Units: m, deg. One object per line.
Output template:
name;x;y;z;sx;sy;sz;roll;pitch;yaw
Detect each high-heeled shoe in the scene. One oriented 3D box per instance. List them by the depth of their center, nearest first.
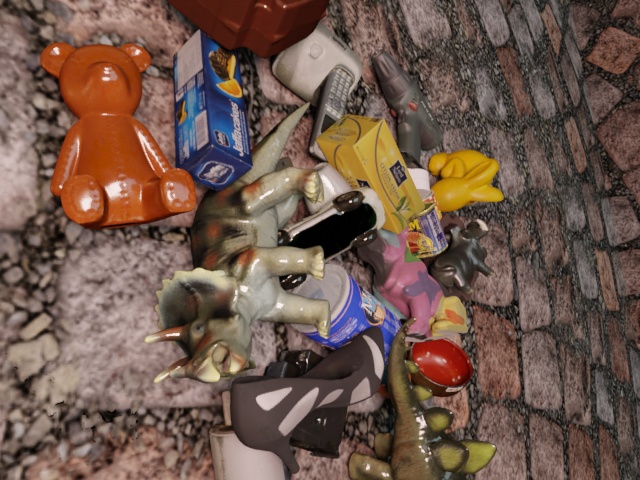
high-heeled shoe;-0.007;0.139;0.603;0.249;0.086;0.145;-50;126;-44

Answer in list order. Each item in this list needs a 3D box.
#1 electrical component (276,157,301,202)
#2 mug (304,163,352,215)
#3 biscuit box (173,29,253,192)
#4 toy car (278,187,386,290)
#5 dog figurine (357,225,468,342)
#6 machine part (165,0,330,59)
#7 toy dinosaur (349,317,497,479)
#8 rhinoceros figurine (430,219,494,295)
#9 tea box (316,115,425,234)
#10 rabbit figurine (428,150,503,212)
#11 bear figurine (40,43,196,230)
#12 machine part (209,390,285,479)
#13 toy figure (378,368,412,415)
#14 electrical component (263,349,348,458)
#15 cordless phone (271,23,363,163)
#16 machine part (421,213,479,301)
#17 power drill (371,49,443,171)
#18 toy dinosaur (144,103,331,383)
electrical component;-0.059;-0.093;0.765;0.063;0.021;0.094;-28;100;-50
mug;0.017;-0.064;0.804;0.107;0.081;0.110;59;16;-23
biscuit box;-0.127;-0.154;0.626;0.062;0.059;0.203;25;43;-43
toy car;-0.001;-0.002;0.726;0.202;0.056;0.073;-30;111;-12
dog figurine;0.148;0.056;0.895;0.191;0.108;0.219;4;72;-33
machine part;-0.095;-0.337;0.678;0.201;0.087;0.201;40;47;2
toy dinosaur;0.151;0.322;0.756;0.105;0.199;0.470;-40;111;-51
rhinoceros figurine;0.259;0.031;0.991;0.190;0.073;0.112;-39;98;-43
tea box;0.078;-0.099;0.808;0.068;0.098;0.169;-42;123;-16
rabbit figurine;0.285;-0.104;1.079;0.173;0.163;0.121;-35;118;-43
bear figurine;-0.200;-0.111;0.522;0.120;0.132;0.195;-5;89;-29
machine part;-0.073;0.286;0.593;0.079;0.079;0.243;-2;80;-50
toy figure;0.110;0.210;0.844;0.154;0.064;0.058;56;32;-21
electrical component;-0.021;0.208;0.695;0.134;0.058;0.115;38;51;-38
cordless phone;-0.015;-0.220;0.813;0.146;0.089;0.184;26;68;-44
machine part;0.252;0.037;1.069;0.179;0.056;0.179;16;68;-45
power drill;0.153;-0.217;1.017;0.231;0.086;0.207;41;43;-39
toy dinosaur;-0.088;-0.003;0.619;0.131;0.192;0.405;85;1;-51
